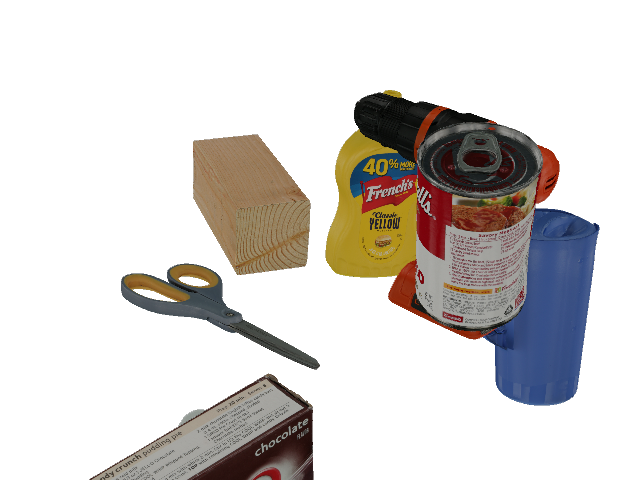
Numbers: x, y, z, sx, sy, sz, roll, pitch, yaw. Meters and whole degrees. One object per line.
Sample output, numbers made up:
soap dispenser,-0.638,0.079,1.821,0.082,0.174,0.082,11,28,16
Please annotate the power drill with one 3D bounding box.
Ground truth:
power drill,0.102,-0.022,0.896,0.185,0.188,0.057,26,41,31

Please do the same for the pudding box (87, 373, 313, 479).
pudding box,-0.055,0.128,0.513,0.113,0.090,0.039,-30,46,-33

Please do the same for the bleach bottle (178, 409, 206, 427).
bleach bottle,-0.049,0.202,0.726,0.102,0.068,0.251,-17,35,-20

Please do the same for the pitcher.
pitcher,0.277,0.088,1.385,0.149,0.243,0.144,5,19,16

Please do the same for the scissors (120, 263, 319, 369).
scissors,-0.073,0.058,0.900,0.202,0.016,0.096,16,25,20

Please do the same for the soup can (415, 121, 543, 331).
soup can,0.088,-0.007,0.609,0.068,0.102,0.068,-2,40,1

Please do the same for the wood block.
wood block,-0.089,-0.049,1.318,0.090,0.090,0.206,-7,30,-19

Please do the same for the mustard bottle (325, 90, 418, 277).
mustard bottle,0.062,-0.058,1.087,0.096,0.192,0.058,-1,24,-16
